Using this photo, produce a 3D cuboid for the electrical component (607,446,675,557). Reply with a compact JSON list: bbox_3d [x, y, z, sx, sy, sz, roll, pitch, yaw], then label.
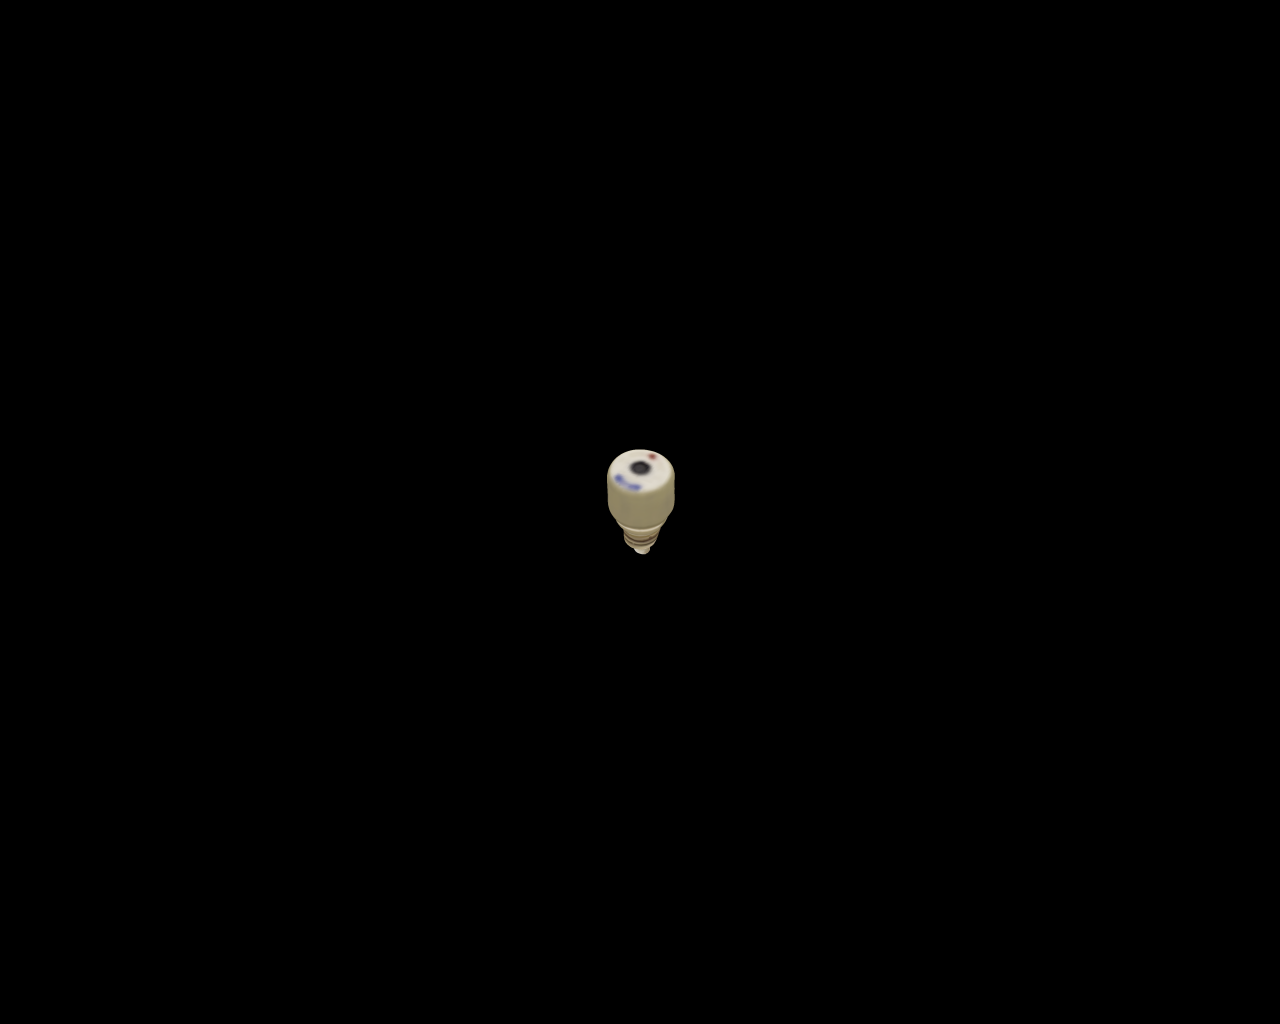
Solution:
[{"bbox_3d":[0.001,-0.003,0.650,0.040,0.040,0.078,0,-44,0],"label":"electrical component"}]
